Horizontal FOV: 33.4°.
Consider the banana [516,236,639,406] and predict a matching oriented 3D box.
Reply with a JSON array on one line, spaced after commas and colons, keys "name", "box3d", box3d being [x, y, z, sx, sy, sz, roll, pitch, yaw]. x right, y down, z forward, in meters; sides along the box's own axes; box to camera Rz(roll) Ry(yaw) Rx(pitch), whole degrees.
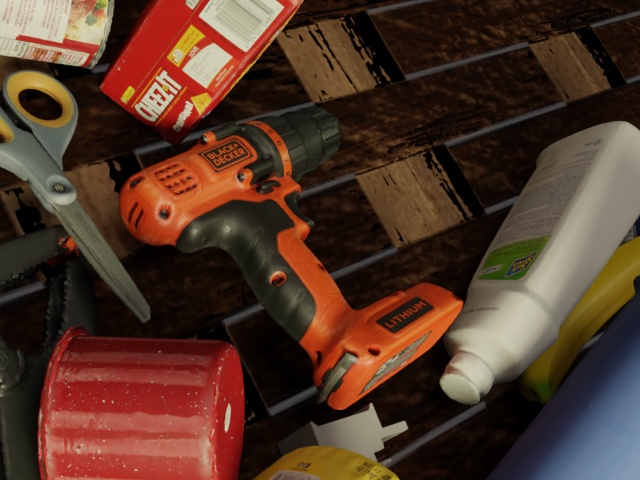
[{"name": "banana", "box3d": [0.193, 0.053, 0.753, 0.197, 0.070, 0.037, -44, 120, -27]}]

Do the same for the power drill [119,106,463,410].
[{"name": "power drill", "box3d": [-0.004, 0.001, 0.658, 0.188, 0.057, 0.184, 44, 45, 17]}]

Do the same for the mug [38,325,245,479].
[{"name": "mug", "box3d": [-0.082, 0.094, 0.536, 0.081, 0.117, 0.093, 1, 66, 6]}]

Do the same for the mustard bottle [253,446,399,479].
[{"name": "mustard bottle", "box3d": [-0.048, 0.168, 0.494, 0.191, 0.096, 0.058, -31, 108, -39]}]

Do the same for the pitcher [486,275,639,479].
[{"name": "pitcher", "box3d": [0.193, 0.128, 0.613, 0.145, 0.149, 0.242, 43, 80, 5]}]

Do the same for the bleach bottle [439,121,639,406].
[{"name": "bleach bottle", "box3d": [0.151, 0.018, 0.747, 0.068, 0.103, 0.250, 49, 55, -12]}]

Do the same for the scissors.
[{"name": "scissors", "box3d": [-0.141, -0.038, 0.610, 0.202, 0.016, 0.096, 39, 40, 12]}]

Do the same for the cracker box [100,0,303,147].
[{"name": "cracker box", "box3d": [-0.038, -0.183, 0.691, 0.072, 0.164, 0.213, 38, 50, -11]}]

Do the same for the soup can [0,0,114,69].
[{"name": "soup can", "box3d": [-0.183, -0.145, 0.641, 0.102, 0.069, 0.068, 5, 61, -29]}]

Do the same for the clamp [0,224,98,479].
[{"name": "clamp", "box3d": [-0.164, 0.077, 0.543, 0.164, 0.036, 0.209, 44, 45, -13]}]

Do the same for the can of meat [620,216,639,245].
[{"name": "can of meat", "box3d": [0.270, 0.001, 0.847, 0.102, 0.058, 0.084, 22, 52, -20]}]
